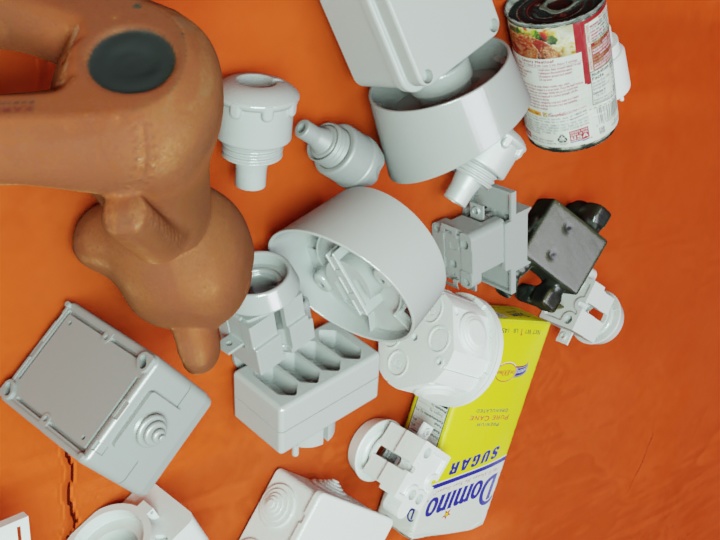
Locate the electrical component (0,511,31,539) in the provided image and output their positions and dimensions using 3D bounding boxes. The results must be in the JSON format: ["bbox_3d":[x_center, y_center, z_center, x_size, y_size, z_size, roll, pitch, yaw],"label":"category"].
[{"bbox_3d":[-0.192,0.160,0.548,0.042,0.064,0.081,-18,120,-41],"label":"electrical component"}]

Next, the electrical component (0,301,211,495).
[{"bbox_3d":[-0.124,0.069,0.551,0.061,0.096,0.061,-55,141,-12],"label":"electrical component"}]

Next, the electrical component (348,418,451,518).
[{"bbox_3d":[0.025,0.135,0.764,0.048,0.055,0.066,41,78,-47],"label":"electrical component"}]

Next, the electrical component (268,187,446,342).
[{"bbox_3d":[0.000,0.000,0.649,0.064,0.099,0.099,-42,133,-33],"label":"electrical component"}]

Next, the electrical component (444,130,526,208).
[{"bbox_3d":[0.081,-0.073,0.737,0.048,0.048,0.062,29,93,-48],"label":"electrical component"}]

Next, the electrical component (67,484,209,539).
[{"bbox_3d":[-0.135,0.174,0.622,0.089,0.050,0.055,-43,135,-24],"label":"electrical component"}]

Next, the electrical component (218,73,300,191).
[{"bbox_3d":[-0.059,-0.075,0.593,0.048,0.048,0.062,-19,128,-39],"label":"electrical component"}]

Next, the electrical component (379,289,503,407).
[{"bbox_3d":[0.054,0.051,0.739,0.051,0.080,0.080,20,93,-43],"label":"electrical component"}]

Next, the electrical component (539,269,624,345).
[{"bbox_3d":[0.187,0.034,0.892,0.055,0.048,0.066,28,87,-40],"label":"electrical component"}]

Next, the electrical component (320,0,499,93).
[{"bbox_3d":[0.022,-0.166,0.610,0.078,0.057,0.113,-40,122,-26],"label":"electrical component"}]

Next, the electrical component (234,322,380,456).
[{"bbox_3d":[-0.034,0.088,0.690,0.083,0.047,0.075,-27,135,-35],"label":"electrical component"}]

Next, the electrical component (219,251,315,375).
[{"bbox_3d":[-0.058,0.023,0.637,0.066,0.048,0.055,-35,137,-30],"label":"electrical component"}]

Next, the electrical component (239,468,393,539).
[{"bbox_3d":[-0.037,0.189,0.731,0.100,0.048,0.099,34,83,-48],"label":"electrical component"}]

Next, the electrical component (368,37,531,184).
[{"bbox_3d":[0.055,-0.099,0.661,0.099,0.099,0.064,-41,126,-25],"label":"electrical component"}]

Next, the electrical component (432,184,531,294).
[{"bbox_3d":[0.086,-0.020,0.766,0.064,0.042,0.081,-26,124,-35],"label":"electrical component"}]

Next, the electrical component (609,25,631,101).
[{"bbox_3d":[0.176,-0.159,0.797,0.040,0.040,0.078,-43,133,-24],"label":"electrical component"}]

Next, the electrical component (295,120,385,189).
[{"bbox_3d":[-0.015,-0.072,0.646,0.061,0.035,0.035,27,87,-45],"label":"electrical component"}]
